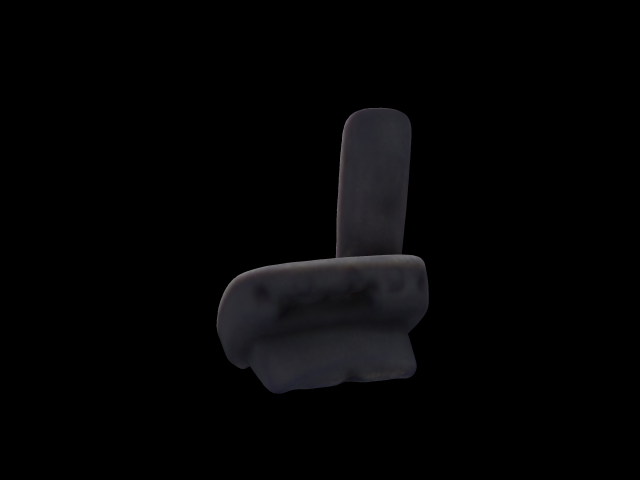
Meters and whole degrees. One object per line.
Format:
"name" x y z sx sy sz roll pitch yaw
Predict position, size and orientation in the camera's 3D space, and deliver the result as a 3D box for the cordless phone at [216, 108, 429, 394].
"cordless phone" 0.004 0.001 0.400 0.148 0.185 0.094 -4 8 -27
